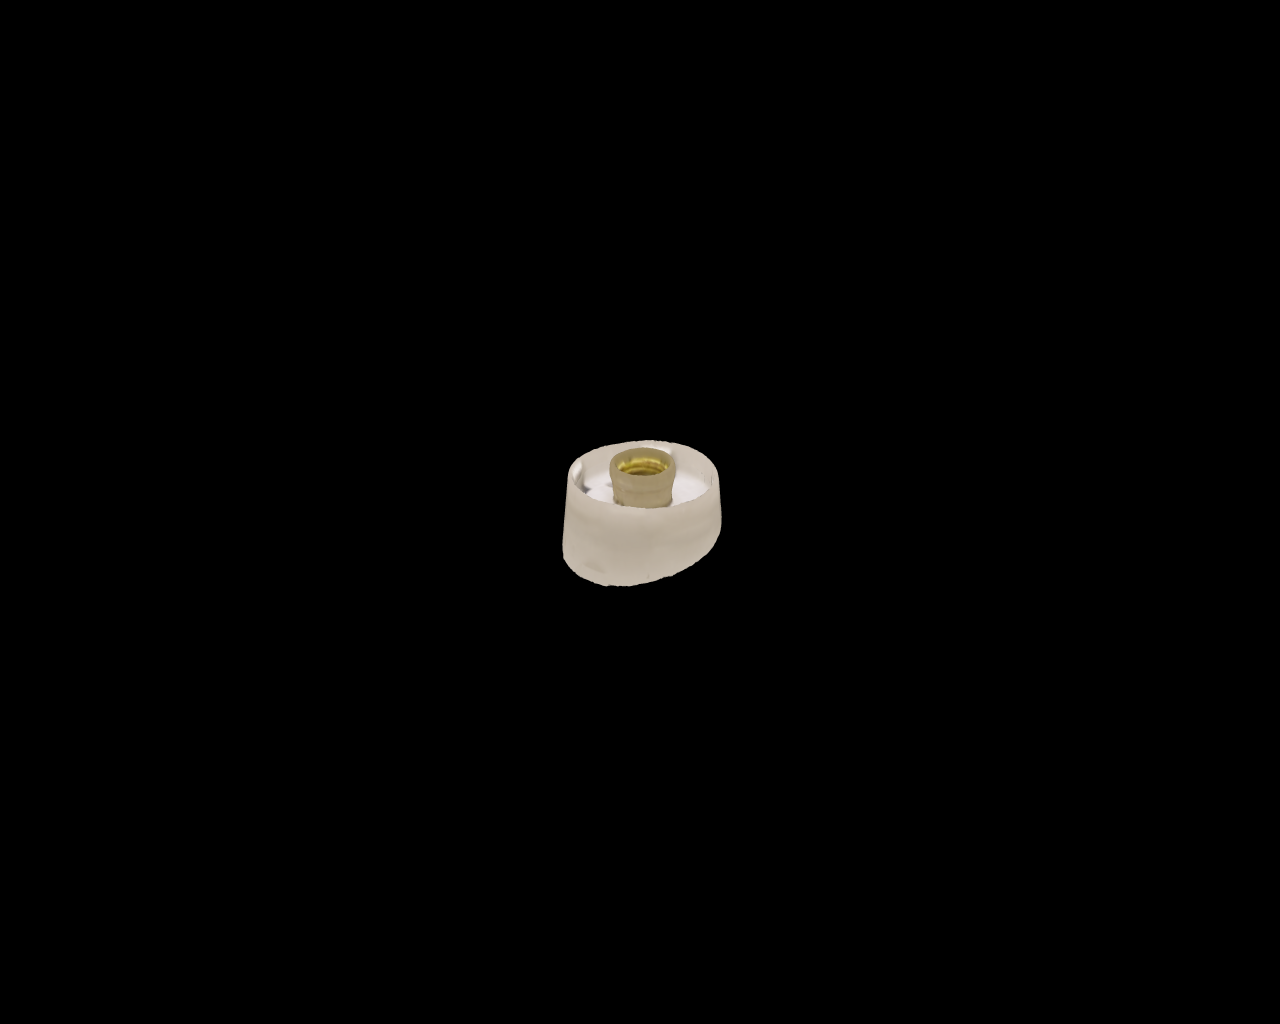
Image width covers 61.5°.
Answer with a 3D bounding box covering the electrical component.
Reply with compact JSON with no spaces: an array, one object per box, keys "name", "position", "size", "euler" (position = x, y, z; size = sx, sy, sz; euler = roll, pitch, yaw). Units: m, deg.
[{"name":"electrical component","position":[0.001,-0.003,0.650],"size":[0.099,0.064,0.099],"euler":[0,29,0]}]
